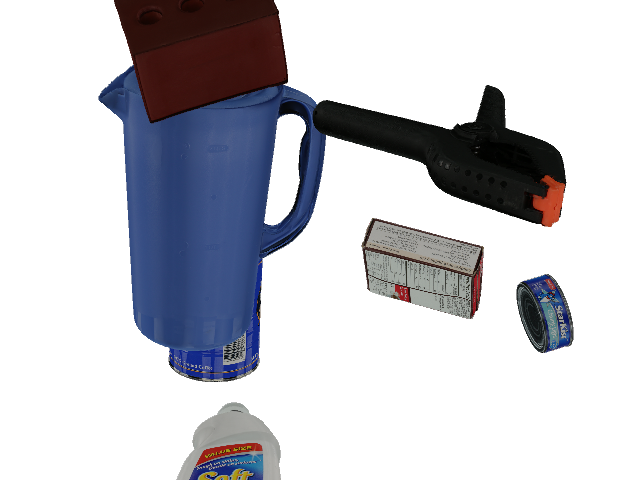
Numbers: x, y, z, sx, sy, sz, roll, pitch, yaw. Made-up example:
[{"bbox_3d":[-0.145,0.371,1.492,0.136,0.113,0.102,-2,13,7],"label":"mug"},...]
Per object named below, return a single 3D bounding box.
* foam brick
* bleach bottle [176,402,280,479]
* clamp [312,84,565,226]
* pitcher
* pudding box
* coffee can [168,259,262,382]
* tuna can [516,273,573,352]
[{"bbox_3d":[-0.062,-0.106,0.555,0.078,0.053,0.051,-18,-34,-6],"label":"foam brick"},{"bbox_3d":[-0.082,0.211,0.855,0.102,0.068,0.251,-2,25,-2],"label":"bleach bottle"},{"bbox_3d":[0.096,-0.065,0.757,0.164,0.036,0.210,-6,28,-17],"label":"clamp"},{"bbox_3d":[-0.096,-0.030,0.924,0.149,0.243,0.144,24,33,31],"label":"pitcher"},{"bbox_3d":[0.099,0.028,1.027,0.113,0.039,0.090,14,-29,14],"label":"pudding box"},{"bbox_3d":[-0.115,0.069,1.169,0.103,0.140,0.103,3,22,-1],"label":"coffee can"},{"bbox_3d":[0.253,0.083,1.209,0.033,0.086,0.086,-16,2,-6],"label":"tuna can"}]
